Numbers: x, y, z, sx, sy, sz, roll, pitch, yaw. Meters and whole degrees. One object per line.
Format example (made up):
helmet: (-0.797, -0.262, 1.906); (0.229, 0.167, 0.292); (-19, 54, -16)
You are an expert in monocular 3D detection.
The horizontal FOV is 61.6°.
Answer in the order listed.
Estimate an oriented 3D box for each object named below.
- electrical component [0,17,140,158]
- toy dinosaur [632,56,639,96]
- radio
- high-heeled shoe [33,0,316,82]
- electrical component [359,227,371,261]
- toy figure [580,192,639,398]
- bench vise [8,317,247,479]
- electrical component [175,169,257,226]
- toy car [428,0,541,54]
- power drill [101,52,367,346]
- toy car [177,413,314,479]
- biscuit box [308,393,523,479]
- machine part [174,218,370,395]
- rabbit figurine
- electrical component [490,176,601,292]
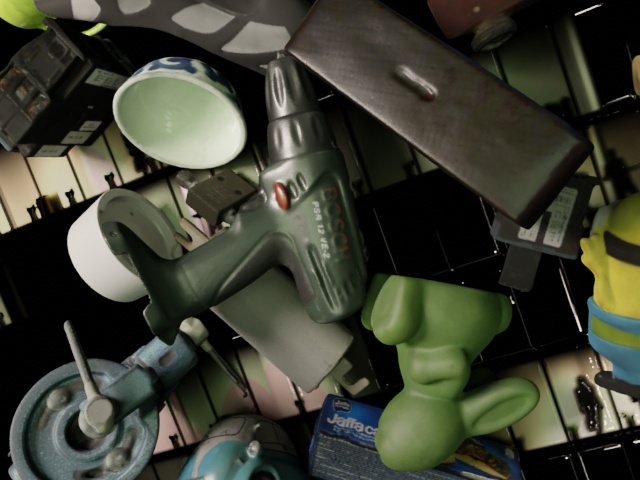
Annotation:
electrical component: (-0.249, -0.137, 0.517); (0.134, 0.115, 0.058); (-42, 88, 12)
toy dinosaur: (0.360, -0.151, 0.410); (0.199, 0.105, 0.470); (-19, 104, 6)
radio: (0.093, -0.103, 0.425); (0.230, 0.131, 0.073); (43, 105, 19)
high-heeled shoe: (-0.123, -0.193, 0.497); (0.249, 0.086, 0.145); (-5, 138, 16)
electrical component: (0.000, 0.000, 0.527); (0.102, 0.045, 0.078); (43, 102, 2)
toy figure: (0.278, 0.046, 0.458); (0.089, 0.082, 0.180); (2, 106, 35)
bench vise: (-0.174, 0.143, 0.480); (0.224, 0.240, 0.129); (-31, 83, -28)
electrical component: (-0.095, -0.044, 0.530); (0.094, 0.063, 0.021); (36, 135, 14)
toy car: (0.189, -0.233, 0.451); (0.202, 0.053, 0.089); (-29, 87, 10)
power drill: (-0.069, -0.020, 0.457); (0.207, 0.086, 0.232); (-24, 97, -16)
toy car: (-0.070, 0.229, 0.542); (0.109, 0.161, 0.103); (-24, 55, 29)
biscuit box: (0.091, 0.218, 0.533); (0.203, 0.059, 0.062); (14, 113, 8)
machine part: (-0.052, 0.068, 0.532); (0.243, 0.079, 0.079); (41, 104, 1)
rabbit figurine: (0.105, 0.124, 0.494); (0.159, 0.121, 0.170); (12, 87, -13)
electrical component: (0.195, -0.009, 0.489); (0.075, 0.048, 0.119); (18, 100, 8)
